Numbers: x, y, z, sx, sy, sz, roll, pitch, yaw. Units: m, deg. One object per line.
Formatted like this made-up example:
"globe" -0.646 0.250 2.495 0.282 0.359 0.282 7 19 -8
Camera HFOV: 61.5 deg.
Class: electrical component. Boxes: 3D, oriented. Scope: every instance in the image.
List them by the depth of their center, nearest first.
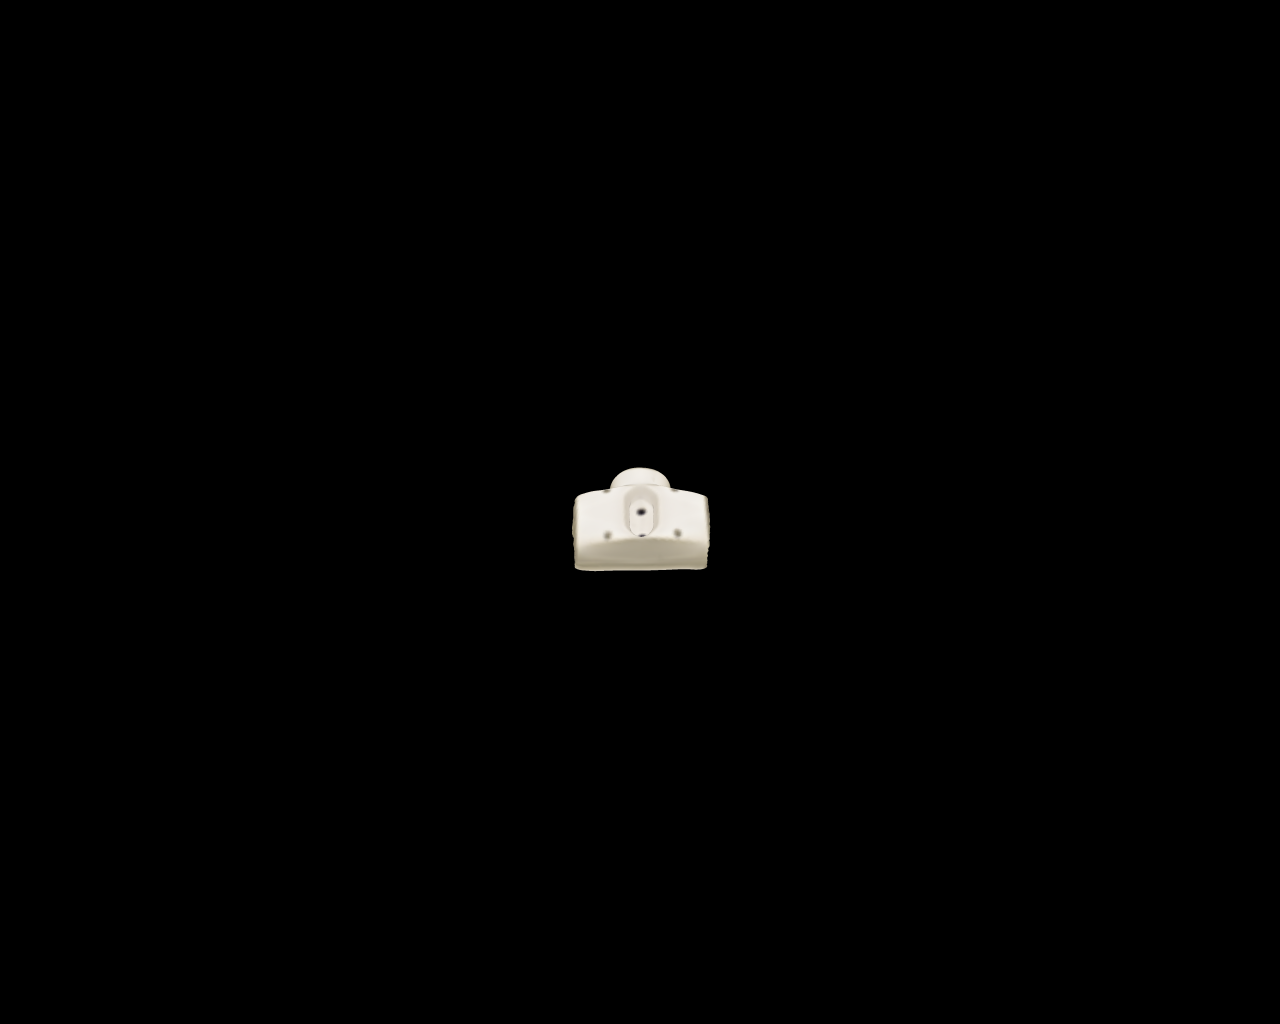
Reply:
"electrical component" 0.001 -0.003 0.650 0.077 0.079 0.043 0 -37 0
